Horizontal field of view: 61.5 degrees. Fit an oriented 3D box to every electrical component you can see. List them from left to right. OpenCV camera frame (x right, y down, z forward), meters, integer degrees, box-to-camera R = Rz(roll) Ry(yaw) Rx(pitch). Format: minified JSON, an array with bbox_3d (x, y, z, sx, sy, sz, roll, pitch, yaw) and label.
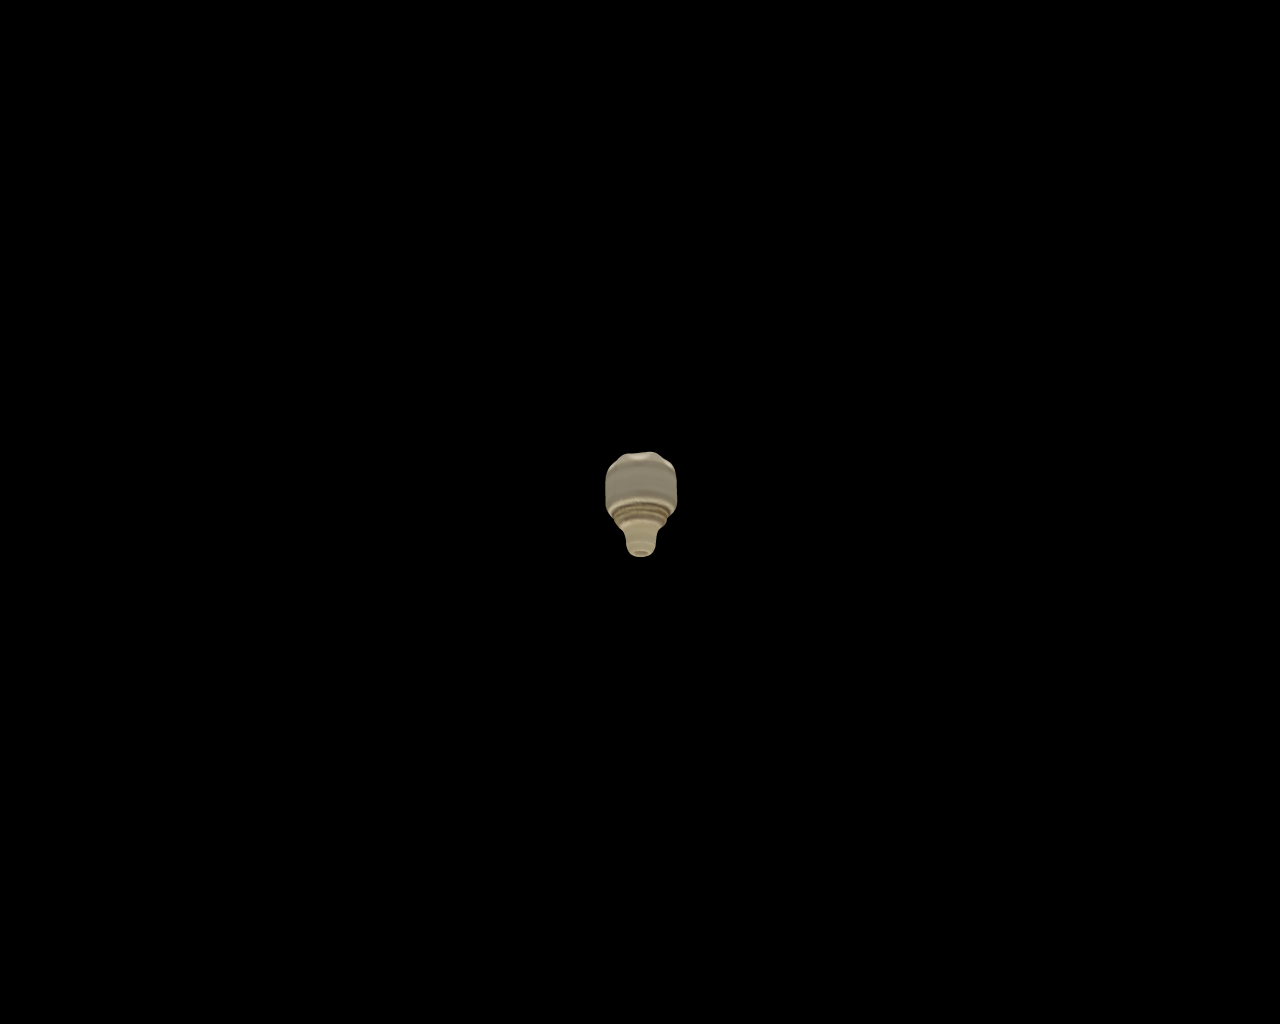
[{"bbox_3d":[0.001,-0.003,0.650,0.043,0.062,0.043,0,-23,0],"label":"electrical component"}]
